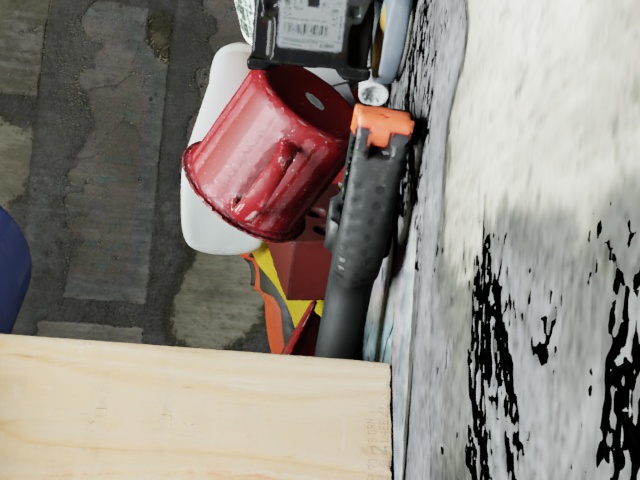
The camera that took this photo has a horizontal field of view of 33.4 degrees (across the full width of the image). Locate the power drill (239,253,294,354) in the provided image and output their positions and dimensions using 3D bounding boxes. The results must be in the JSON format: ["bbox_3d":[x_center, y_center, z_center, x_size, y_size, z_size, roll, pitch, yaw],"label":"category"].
[{"bbox_3d":[-0.055,0.048,0.945,0.185,0.057,0.188,14,110,44],"label":"power drill"}]

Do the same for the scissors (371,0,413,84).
[{"bbox_3d":[0.046,-0.156,0.556,0.202,0.016,0.096,102,172,-65],"label":"scissors"}]

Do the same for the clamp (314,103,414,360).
[{"bbox_3d":[0.020,0.004,0.581,0.210,0.036,0.164,101,177,-66],"label":"clamp"}]

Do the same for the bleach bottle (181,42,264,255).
[{"bbox_3d":[-0.073,-0.096,0.918,0.251,0.068,0.103,-90,2,-57],"label":"bleach bottle"}]

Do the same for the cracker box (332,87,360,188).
[{"bbox_3d":[-0.002,-0.129,0.883,0.213,0.072,0.164,-97,11,-71],"label":"cracker box"}]

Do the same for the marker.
[{"bbox_3d":[0.035,-0.133,0.699,0.020,0.020,0.121,98,176,-46],"label":"marker"}]

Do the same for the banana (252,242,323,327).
[{"bbox_3d":[-0.014,0.063,0.813,0.037,0.070,0.198,42,-151,-48],"label":"banana"}]

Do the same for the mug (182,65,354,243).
[{"bbox_3d":[-0.029,-0.053,0.659,0.082,0.093,0.117,-51,9,29],"label":"mug"}]

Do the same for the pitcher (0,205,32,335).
[{"bbox_3d":[-0.229,0.081,0.553,0.242,0.145,0.149,-83,15,-55],"label":"pitcher"}]

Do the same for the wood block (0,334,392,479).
[{"bbox_3d":[-0.071,0.115,0.553,0.091,0.206,0.090,97,176,-50],"label":"wood block"}]

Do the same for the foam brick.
[{"bbox_3d":[-0.005,0.001,0.769,0.078,0.053,0.051,-114,26,-53],"label":"foam brick"}]

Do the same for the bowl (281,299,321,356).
[{"bbox_3d":[-0.020,0.122,0.699,0.162,0.055,0.162,-61,1,0],"label":"bowl"}]
